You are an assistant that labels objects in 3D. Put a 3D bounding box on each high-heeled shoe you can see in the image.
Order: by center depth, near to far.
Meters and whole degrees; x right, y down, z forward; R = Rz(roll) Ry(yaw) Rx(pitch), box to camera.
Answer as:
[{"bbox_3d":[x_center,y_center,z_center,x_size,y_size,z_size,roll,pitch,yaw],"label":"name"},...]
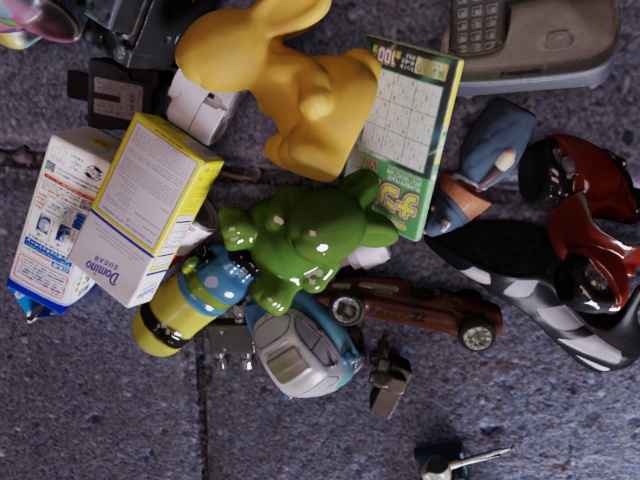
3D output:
[{"bbox_3d":[0.230,0.065,0.591,0.249,0.086,0.145,19,141,18],"label":"high-heeled shoe"}]

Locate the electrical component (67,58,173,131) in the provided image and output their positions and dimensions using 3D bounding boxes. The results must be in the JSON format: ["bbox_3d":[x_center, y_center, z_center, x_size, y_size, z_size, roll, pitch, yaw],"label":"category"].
[{"bbox_3d":[-0.222,-0.157,0.575,0.119,0.048,0.074,15,110,1],"label":"electrical component"}]

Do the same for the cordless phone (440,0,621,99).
[{"bbox_3d":[0.181,-0.220,0.468,0.147,0.089,0.184,3,102,28],"label":"cordless phone"}]

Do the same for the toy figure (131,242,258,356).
[{"bbox_3d":[-0.144,0.063,0.619,0.180,0.089,0.082,-35,96,20],"label":"toy figure"}]

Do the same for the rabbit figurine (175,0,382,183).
[{"bbox_3d":[-0.037,-0.149,0.477,0.173,0.122,0.162,24,105,-12],"label":"rabbit figurine"}]

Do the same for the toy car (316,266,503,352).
[{"bbox_3d":[0.098,0.068,0.587,0.202,0.089,0.053,12,112,5],"label":"toy car"}]

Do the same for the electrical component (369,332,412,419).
[{"bbox_3d":[0.075,0.156,0.620,0.045,0.102,0.078,27,101,3],"label":"electrical component"}]

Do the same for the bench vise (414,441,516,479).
[{"bbox_3d":[0.165,0.366,0.615,0.129,0.241,0.223,-3,125,5],"label":"bench vise"}]

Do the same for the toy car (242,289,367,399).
[{"bbox_3d":[-0.022,0.121,0.616,0.109,0.103,0.161,-32,104,16],"label":"toy car"}]

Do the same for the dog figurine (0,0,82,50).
[{"bbox_3d":[-0.263,-0.219,0.461,0.219,0.191,0.108,17,101,22],"label":"dog figurine"}]

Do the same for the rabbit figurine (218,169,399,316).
[{"bbox_3d":[-0.001,-0.002,0.515,0.159,0.170,0.121,-20,91,-21],"label":"rabbit figurine"}]

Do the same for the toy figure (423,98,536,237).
[{"bbox_3d":[0.157,-0.065,0.542,0.058,0.064,0.154,29,113,0],"label":"toy figure"}]

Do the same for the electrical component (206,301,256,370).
[{"bbox_3d":[-0.111,0.120,0.671,0.063,0.021,0.093,-1,110,9],"label":"electrical component"}]

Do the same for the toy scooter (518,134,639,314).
[{"bbox_3d":[0.274,-0.021,0.511,0.135,0.075,0.184,-5,67,-7],"label":"toy scooter"}]

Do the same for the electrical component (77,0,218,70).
[{"bbox_3d":[-0.155,-0.218,0.493,0.058,0.134,0.114,32,112,9],"label":"electrical component"}]
